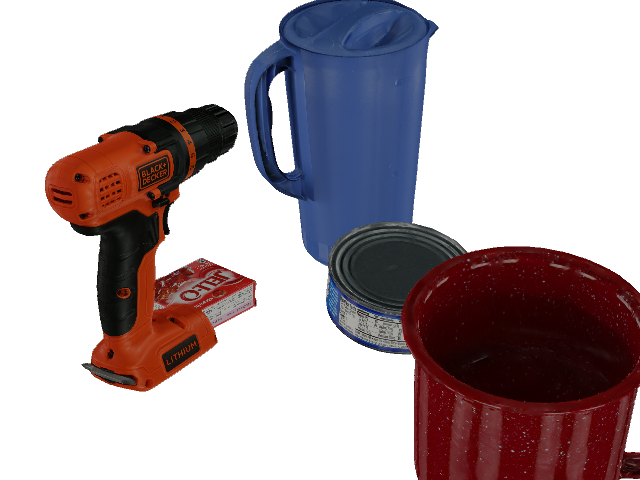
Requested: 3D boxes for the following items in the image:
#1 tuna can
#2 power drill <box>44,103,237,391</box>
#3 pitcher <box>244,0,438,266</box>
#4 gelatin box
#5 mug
[{"bbox_3d":[0.046,0.027,0.624,0.086,0.034,0.086,2,37,-2],"label":"tuna can"},{"bbox_3d":[-0.120,0.002,0.790,0.057,0.188,0.184,12,26,32],"label":"power drill"},{"bbox_3d":[0.023,-0.092,0.990,0.149,0.243,0.144,8,36,14],"label":"pitcher"},{"bbox_3d":[-0.115,0.052,0.994,0.073,0.030,0.089,21,34,36],"label":"gelatin box"},{"bbox_3d":[0.089,0.063,0.408,0.117,0.081,0.093,6,37,12],"label":"mug"}]
